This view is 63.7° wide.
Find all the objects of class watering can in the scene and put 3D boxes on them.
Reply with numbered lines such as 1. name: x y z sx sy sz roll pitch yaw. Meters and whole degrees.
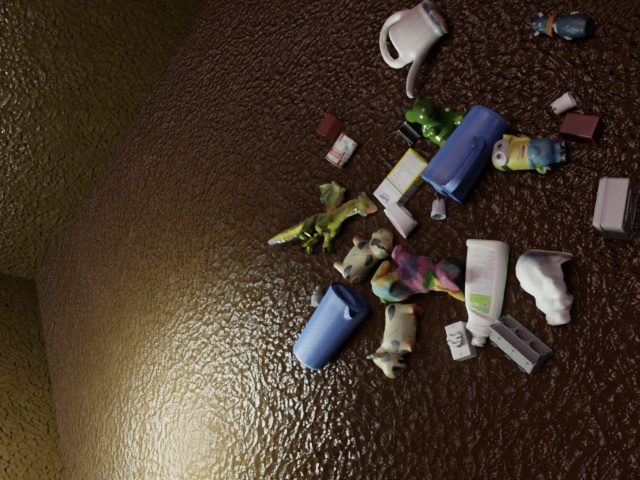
1. watering can: 0.300 -0.609 1.595 0.221 0.103 0.355 -35 52 27

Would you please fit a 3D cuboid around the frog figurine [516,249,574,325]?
1. frog figurine: 0.492 0.102 1.131 0.137 0.122 0.160 176 102 -77

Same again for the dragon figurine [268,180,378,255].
1. dragon figurine: 0.005 -0.085 1.685 0.410 0.120 0.247 2 58 41
